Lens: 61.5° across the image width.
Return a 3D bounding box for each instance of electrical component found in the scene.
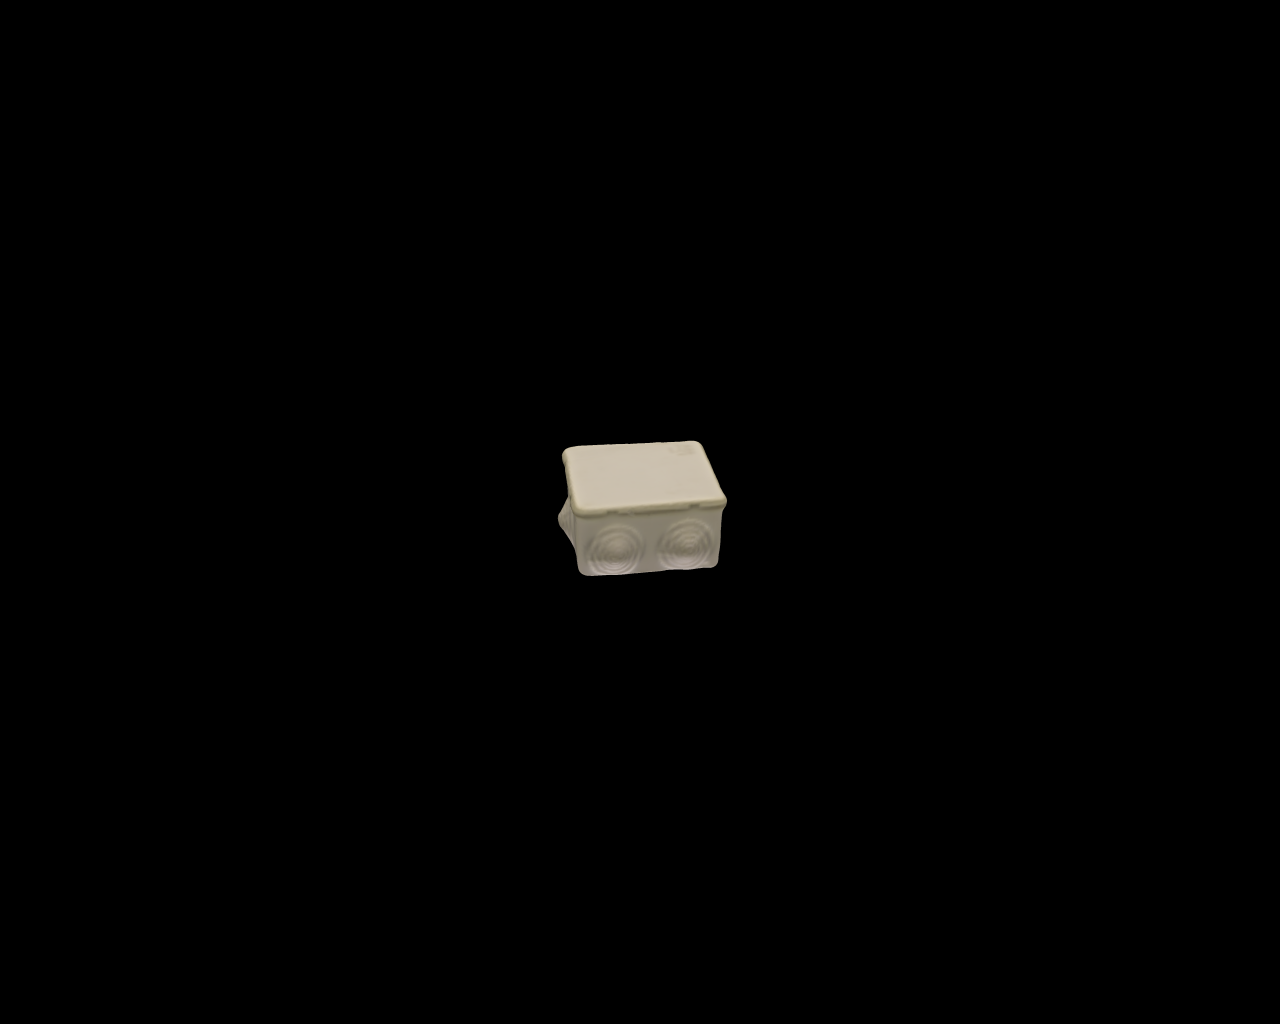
[{"bbox_3d":[0.001,-0.003,0.650,0.100,0.048,0.100,-4,28,-7],"label":"electrical component"}]
